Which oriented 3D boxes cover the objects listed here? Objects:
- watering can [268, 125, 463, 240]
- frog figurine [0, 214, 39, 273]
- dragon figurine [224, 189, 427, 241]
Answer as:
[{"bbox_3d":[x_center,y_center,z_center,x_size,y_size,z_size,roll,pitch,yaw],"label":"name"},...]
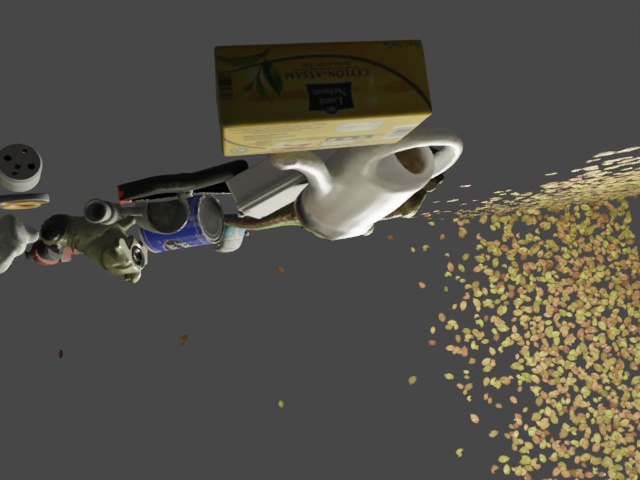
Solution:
[{"bbox_3d":[0.039,-0.080,0.674,0.350,0.105,0.220,-11,161,-39],"label":"watering can"},{"bbox_3d":[-0.628,0.008,0.972,0.138,0.121,0.160,26,-164,17],"label":"frog figurine"},{"bbox_3d":[0.003,-0.051,1.006,0.410,0.122,0.243,-9,-177,-4],"label":"dragon figurine"}]
